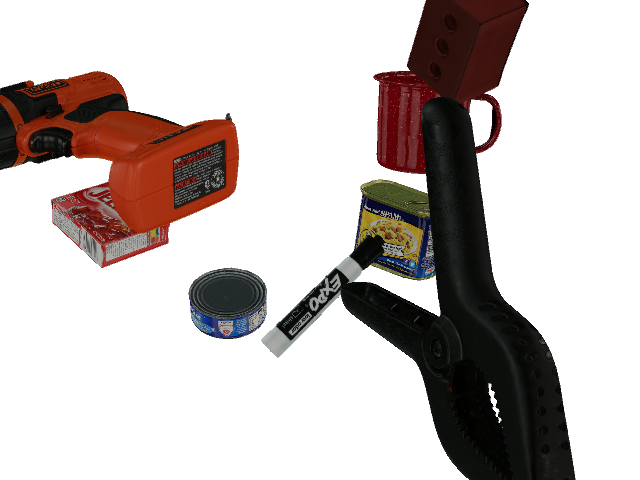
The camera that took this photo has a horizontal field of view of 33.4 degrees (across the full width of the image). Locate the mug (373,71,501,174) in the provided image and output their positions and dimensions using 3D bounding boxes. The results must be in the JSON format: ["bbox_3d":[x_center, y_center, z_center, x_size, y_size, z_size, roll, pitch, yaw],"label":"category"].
[{"bbox_3d":[0.105,-0.107,0.966,0.117,0.081,0.093,2,16,2],"label":"mug"}]

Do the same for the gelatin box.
[{"bbox_3d":[-0.193,-0.018,0.980,0.073,0.030,0.089,-22,44,-37],"label":"gelatin box"}]

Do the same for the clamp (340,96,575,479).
[{"bbox_3d":[0.074,0.042,0.537,0.036,0.165,0.210,-6,45,-24],"label":"clamp"}]

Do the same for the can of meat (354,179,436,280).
[{"bbox_3d":[0.089,-0.011,1.185,0.102,0.084,0.057,22,26,30],"label":"can of meat"}]

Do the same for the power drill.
[{"bbox_3d":[-0.164,-0.063,0.723,0.188,0.057,0.184,22,34,33],"label":"power drill"}]

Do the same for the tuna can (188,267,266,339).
[{"bbox_3d":[-0.102,0.069,1.178,0.086,0.034,0.086,1,37,-1],"label":"tuna can"}]

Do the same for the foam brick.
[{"bbox_3d":[0.104,-0.146,0.763,0.051,0.078,0.053,-28,60,-31],"label":"foam brick"}]

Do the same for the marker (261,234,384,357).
[{"bbox_3d":[0.004,0.040,0.809,0.121,0.020,0.020,-44,10,-10],"label":"marker"}]
